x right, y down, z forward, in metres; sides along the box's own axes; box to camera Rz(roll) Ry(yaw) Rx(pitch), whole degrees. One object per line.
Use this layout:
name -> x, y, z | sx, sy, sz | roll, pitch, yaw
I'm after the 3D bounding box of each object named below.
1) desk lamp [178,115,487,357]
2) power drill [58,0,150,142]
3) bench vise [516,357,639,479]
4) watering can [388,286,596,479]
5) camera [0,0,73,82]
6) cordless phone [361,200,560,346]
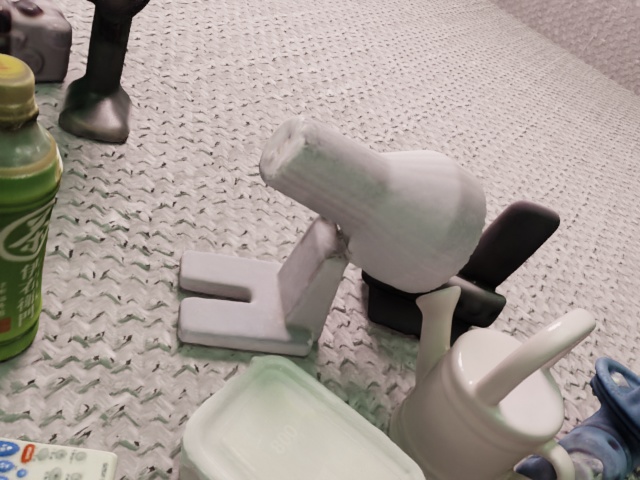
desk lamp -> 0.004, 0.002, 0.484 | 0.204, 0.213, 0.117 | 10, 41, -23
power drill -> -0.216, -0.213, 0.593 | 0.076, 0.208, 0.229 | 9, 42, -24
bench vise -> 0.285, 0.157, 0.481 | 0.121, 0.219, 0.208 | 40, 39, 14
watering can -> 0.135, 0.115, 0.455 | 0.172, 0.194, 0.101 | 38, 38, 12
camera -> -0.366, -0.249, 0.626 | 0.144, 0.100, 0.136 | -18, 57, -44
cordless phone -> 0.136, 0.015, 0.577 | 0.148, 0.185, 0.094 | 18, 39, -13
